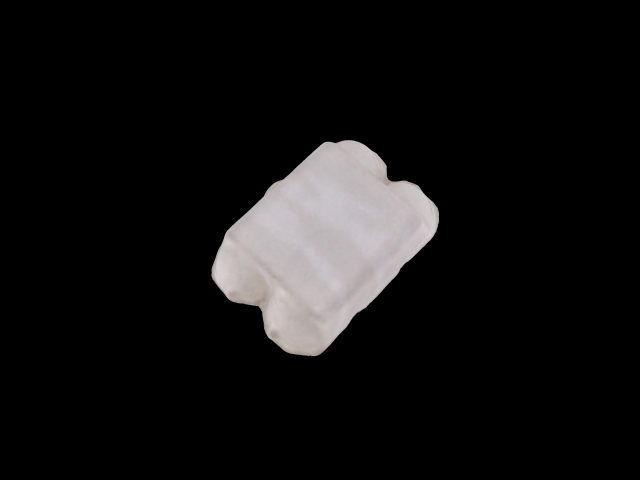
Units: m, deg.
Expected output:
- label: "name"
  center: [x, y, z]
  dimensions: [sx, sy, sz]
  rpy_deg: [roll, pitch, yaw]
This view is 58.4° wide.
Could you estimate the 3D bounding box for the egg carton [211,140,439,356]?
- label: "egg carton"
  center: [0.004, 0.001, 0.400]
  dimensions: [0.107, 0.069, 0.150]
  rpy_deg: [41, 75, 14]
